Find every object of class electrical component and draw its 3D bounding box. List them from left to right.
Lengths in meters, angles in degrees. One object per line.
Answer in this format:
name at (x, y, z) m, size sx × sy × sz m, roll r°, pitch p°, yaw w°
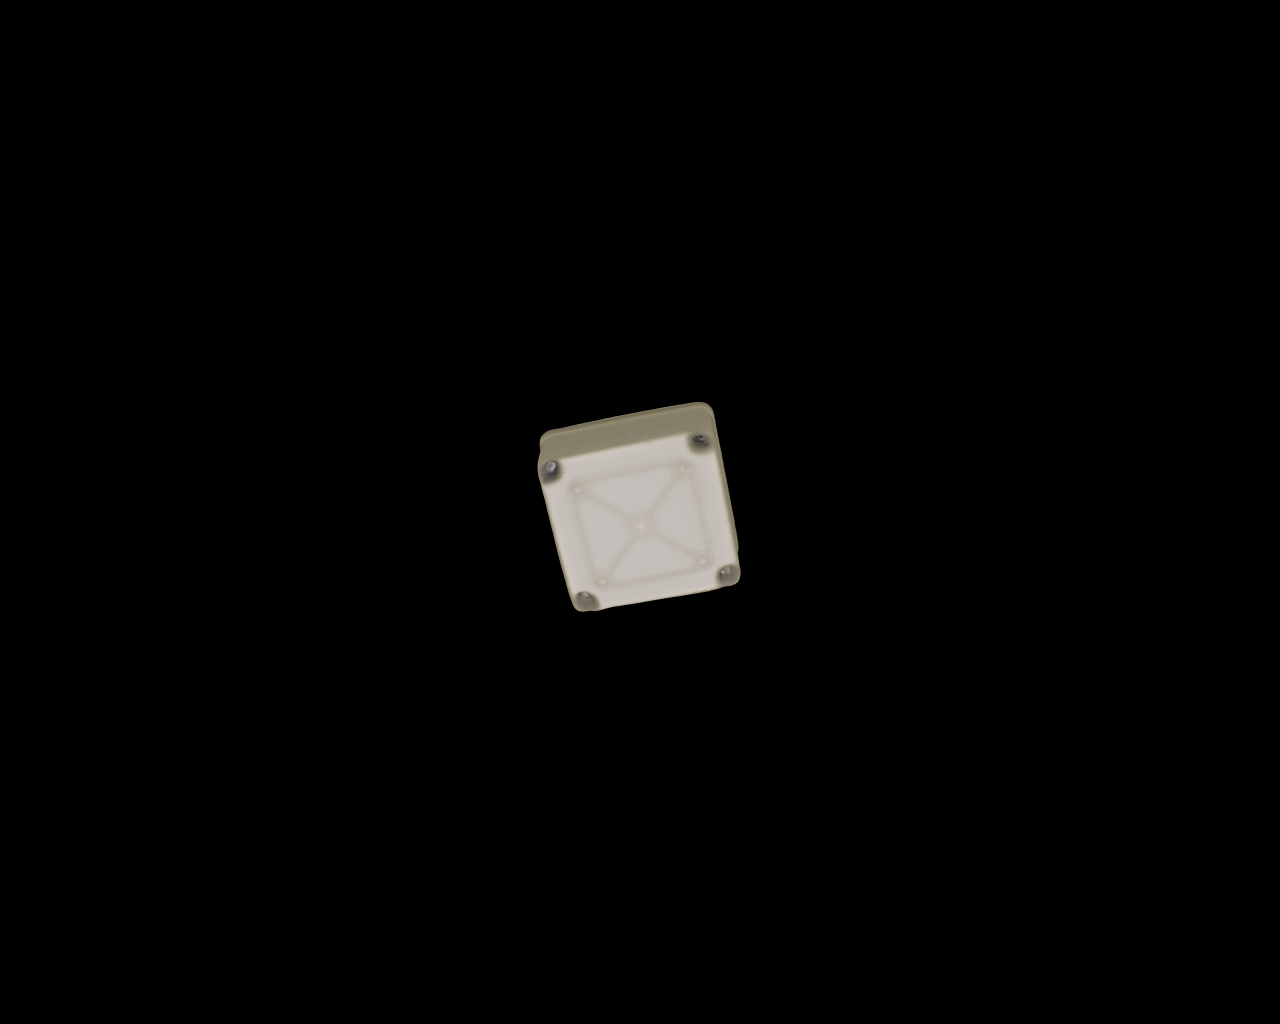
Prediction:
electrical component at (0.001, -0.003, 0.650) m, size 0.109 × 0.108 × 0.056 m, roll -11°, pitch 24°, yaw 5°
